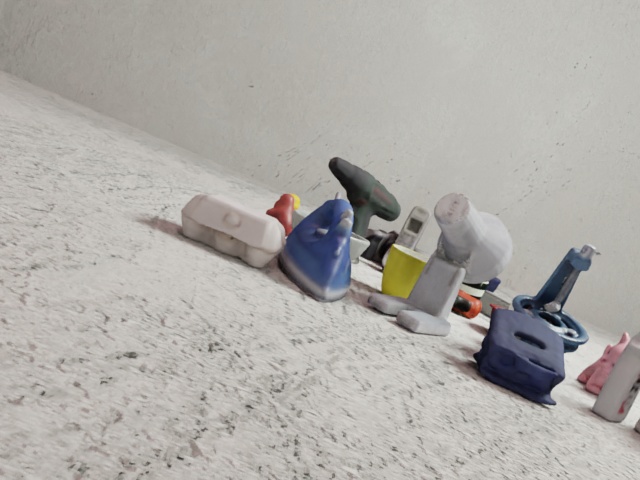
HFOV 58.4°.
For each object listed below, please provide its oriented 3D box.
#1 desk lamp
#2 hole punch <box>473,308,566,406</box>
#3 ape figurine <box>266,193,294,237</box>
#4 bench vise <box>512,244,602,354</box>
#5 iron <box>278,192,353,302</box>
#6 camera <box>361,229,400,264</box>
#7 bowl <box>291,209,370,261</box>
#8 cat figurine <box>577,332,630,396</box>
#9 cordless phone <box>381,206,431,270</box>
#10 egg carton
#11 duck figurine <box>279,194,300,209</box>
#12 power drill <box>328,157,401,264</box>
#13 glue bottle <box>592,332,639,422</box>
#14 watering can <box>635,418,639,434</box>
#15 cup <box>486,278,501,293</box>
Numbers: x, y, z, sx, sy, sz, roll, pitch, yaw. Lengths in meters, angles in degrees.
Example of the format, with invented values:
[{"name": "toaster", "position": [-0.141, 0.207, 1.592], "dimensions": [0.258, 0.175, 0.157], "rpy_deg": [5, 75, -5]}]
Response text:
[{"name": "desk lamp", "position": [0.203, 0.038, 0.908], "dimensions": [0.117, 0.213, 0.204], "rpy_deg": [28, 7, 36]}, {"name": "hole punch", "position": [0.269, 0.150, 0.756], "dimensions": [0.108, 0.091, 0.101], "rpy_deg": [24, 6, 6]}, {"name": "ape figurine", "position": [-0.082, -0.058, 1.252], "dimensions": [0.078, 0.092, 0.076], "rpy_deg": [19, 7, -36]}, {"name": "bench vise", "position": [0.353, 0.099, 0.912], "dimensions": [0.122, 0.220, 0.207], "rpy_deg": [22, 6, -12]}, {"name": "iron", "position": [0.017, -0.001, 0.879], "dimensions": [0.119, 0.141, 0.258], "rpy_deg": [22, 6, -10]}, {"name": "camera", "position": [0.190, 0.025, 1.536], "dimensions": [0.143, 0.101, 0.136], "rpy_deg": [22, 6, -17]}, {"name": "bowl", "position": [0.010, 0.004, 1.143], "dimensions": [0.167, 0.075, 0.167], "rpy_deg": [23, 6, -2]}, {"name": "cat figurine", "position": [0.507, 0.214, 0.983], "dimensions": [0.067, 0.118, 0.128], "rpy_deg": [24, 6, 9]}, {"name": "cordless phone", "position": [0.245, 0.019, 1.382], "dimensions": [0.147, 0.185, 0.094], "rpy_deg": [25, 6, 19]}, {"name": "egg carton", "position": [-0.123, -0.016, 0.827], "dimensions": [0.150, 0.069, 0.107], "rpy_deg": [24, 6, 1]}, {"name": "duck figurine", "position": [-0.077, -0.073, 1.445], "dimensions": [0.077, 0.086, 0.105], "rpy_deg": [28, 7, 36]}, {"name": "power drill", "position": [0.077, -0.060, 1.317], "dimensions": [0.230, 0.208, 0.075], "rpy_deg": [19, 7, -36]}, {"name": "glue bottle", "position": [0.450, 0.177, 0.822], "dimensions": [0.037, 0.173, 0.078], "rpy_deg": [28, 8, 40]}, {"name": "watering can", "position": [0.527, 0.203, 0.787], "dimensions": [0.100, 0.194, 0.173], "rpy_deg": [26, 6, 25]}, {"name": "cup", "position": [0.407, 0.124, 1.521], "dimensions": [0.117, 0.095, 0.092], "rpy_deg": [27, 7, 29]}]
